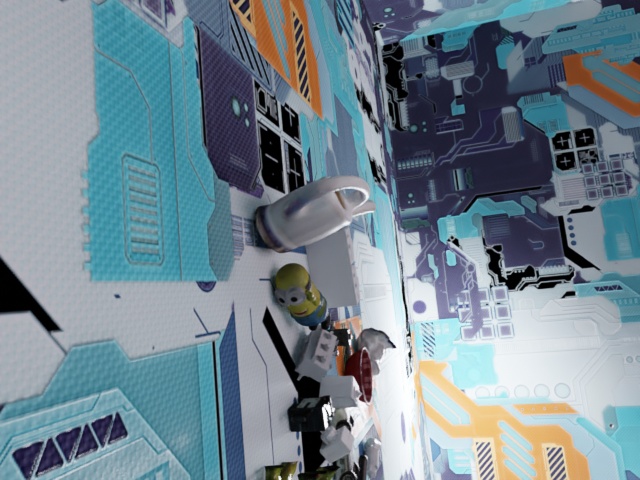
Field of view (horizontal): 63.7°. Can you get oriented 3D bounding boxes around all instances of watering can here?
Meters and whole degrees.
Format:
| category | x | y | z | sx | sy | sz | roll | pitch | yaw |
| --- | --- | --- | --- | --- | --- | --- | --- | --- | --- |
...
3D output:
| category | x | y | z | sx | sy | sz | roll | pitch | yaw |
| --- | --- | --- | --- | --- | --- | --- | --- | --- | --- |
| watering can | 0.003 | -0.052 | 1.032 | 0.105 | 0.223 | 0.346 | 67 | 12 | 12 |

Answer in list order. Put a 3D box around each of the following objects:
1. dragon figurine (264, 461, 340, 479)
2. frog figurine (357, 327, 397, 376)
| category | x | y | z | sx | sy | sz | roll | pitch | yaw |
| --- | --- | --- | --- | --- | --- | --- | --- | --- | --- |
| dragon figurine | -0.052 | 0.481 | 0.801 | 0.405 | 0.122 | 0.246 | 41 | 52 | -65 |
| frog figurine | 0.153 | 0.362 | 1.621 | 0.161 | 0.124 | 0.134 | -50 | 153 | -19 |
